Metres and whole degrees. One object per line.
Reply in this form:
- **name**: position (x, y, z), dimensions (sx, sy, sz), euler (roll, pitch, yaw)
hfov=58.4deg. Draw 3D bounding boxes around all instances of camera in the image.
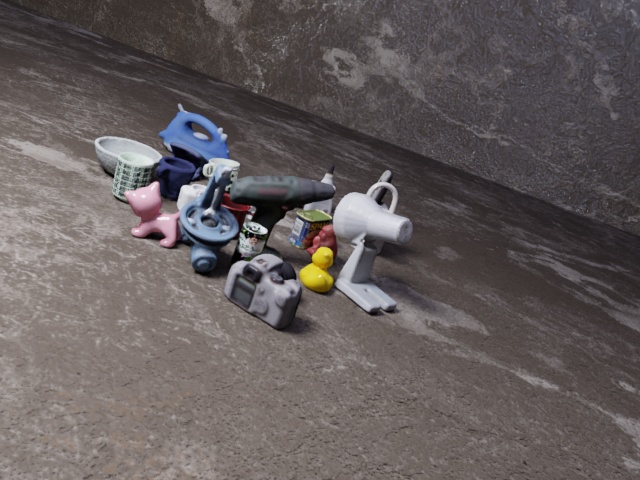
- **camera**: position (-0.087, 0.082, 1.105), dimensions (0.142, 0.101, 0.137), euler (29, 22, 21)

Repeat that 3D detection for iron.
- **iron**: position (-0.365, -0.316, 1.782), dimensions (0.257, 0.141, 0.119), euler (26, 21, 15)

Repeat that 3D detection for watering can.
- **watering can**: position (0.156, -0.062, 1.563), dimensions (0.101, 0.194, 0.172), euler (5, 25, -35)

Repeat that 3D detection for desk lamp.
- **desk lamp**: position (0.112, 0.020, 1.287), dimensions (0.118, 0.213, 0.202), euler (-2, 30, -45)

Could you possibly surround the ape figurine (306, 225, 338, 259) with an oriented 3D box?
- **ape figurine**: position (0.013, 0.005, 1.405), dimensions (0.076, 0.092, 0.078), euler (22, 21, 4)

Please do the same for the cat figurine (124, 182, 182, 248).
- **cat figurine**: position (-0.344, -0.061, 1.196), dimensions (0.128, 0.118, 0.067), euler (19, 21, -5)

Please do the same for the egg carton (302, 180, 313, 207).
- **egg carton**: position (-0.039, -0.141, 1.754), dimensions (0.151, 0.069, 0.107), euler (6, 25, -34)

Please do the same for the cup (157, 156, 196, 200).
- **cup**: position (-0.370, -0.147, 1.422), dimensions (0.091, 0.095, 0.118), euler (26, 21, 16)

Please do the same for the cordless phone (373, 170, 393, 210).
- **cordless phone**: position (0.175, -0.113, 1.721), dimensions (0.094, 0.185, 0.147), euler (15, 21, -15)

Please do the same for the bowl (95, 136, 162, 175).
- **bowl**: position (-0.495, -0.200, 1.466), dimensions (0.167, 0.075, 0.167), euler (18, 21, -7)

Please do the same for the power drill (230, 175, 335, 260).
- **power drill**: position (-0.098, -0.050, 1.273), dimensions (0.230, 0.208, 0.075), euler (11, 23, -25)

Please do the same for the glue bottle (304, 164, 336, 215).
- **glue bottle**: position (0.010, -0.135, 1.639), dimensions (0.078, 0.173, 0.037), euler (12, 22, -21)

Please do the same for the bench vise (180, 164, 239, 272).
- **bench vise**: position (-0.237, -0.071, 1.177), dimensions (0.122, 0.220, 0.206), euler (3, 27, -39)

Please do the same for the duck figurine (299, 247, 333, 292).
- **duck figurine**: position (0.002, 0.059, 1.268), dimensions (0.077, 0.086, 0.104), euler (16, 21, -11)

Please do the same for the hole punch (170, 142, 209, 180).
- **hole punch**: position (-0.375, -0.232, 1.634), dimensions (0.108, 0.091, 0.101), euler (24, 21, 9)
